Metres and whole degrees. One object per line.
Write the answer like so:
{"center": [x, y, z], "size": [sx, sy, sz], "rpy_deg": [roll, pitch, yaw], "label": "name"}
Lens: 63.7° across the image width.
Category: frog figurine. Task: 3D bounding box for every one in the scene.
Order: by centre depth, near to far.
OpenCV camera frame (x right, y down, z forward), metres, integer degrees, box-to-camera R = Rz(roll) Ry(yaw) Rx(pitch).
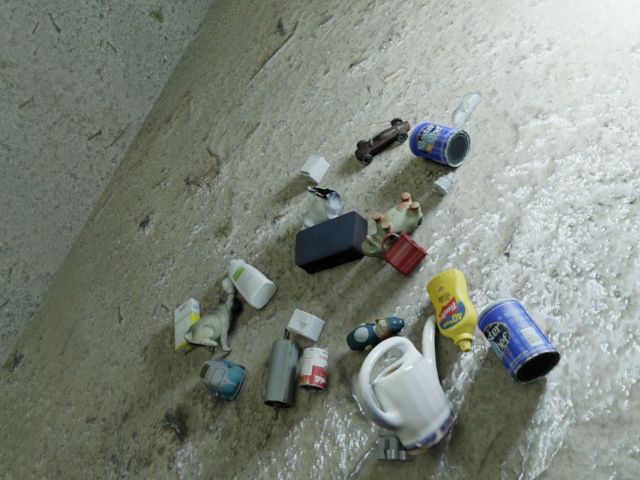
{"center": [0.005, -0.082, 1.637], "size": [0.138, 0.157, 0.123], "rpy_deg": [22, 24, 40], "label": "frog figurine"}

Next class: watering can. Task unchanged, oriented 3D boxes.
{"center": [0.211, 0.302, 1.096], "size": [0.351, 0.226, 0.102], "rpy_deg": [-21, -10, -47], "label": "watering can"}
